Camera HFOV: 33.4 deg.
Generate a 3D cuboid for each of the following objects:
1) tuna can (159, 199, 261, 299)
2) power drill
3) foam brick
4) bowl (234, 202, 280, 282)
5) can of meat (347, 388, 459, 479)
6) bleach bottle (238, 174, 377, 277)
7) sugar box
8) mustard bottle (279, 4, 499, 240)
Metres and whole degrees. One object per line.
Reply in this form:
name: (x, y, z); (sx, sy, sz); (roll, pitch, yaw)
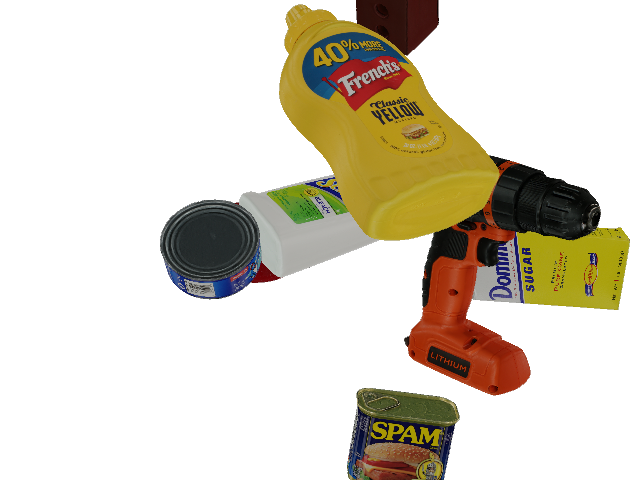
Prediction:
tuna can: (-0.094, 0.008, 0.923); (0.086, 0.086, 0.034); (0, -36, 3)
power drill: (0.135, 0.024, 0.854); (0.057, 0.188, 0.185); (-16, 26, -39)
foam brick: (0.063, -0.202, 0.875); (0.053, 0.051, 0.078); (26, -33, 25)
bowl: (-0.082, 0.008, 1.321); (0.162, 0.055, 0.162); (3, 25, -2)
can of meat: (0.080, 0.201, 1.064); (0.102, 0.084, 0.057); (8, 17, -3)
bleach bottle: (0.044, -0.041, 1.165); (0.250, 0.068, 0.103); (-20, 43, -23)
sugar box: (0.266, 0.028, 1.257); (0.176, 0.093, 0.048); (2, 20, -1)
mustard bottle: (0.028, -0.089, 0.697); (0.096, 0.192, 0.058); (-16, -34, -26)
